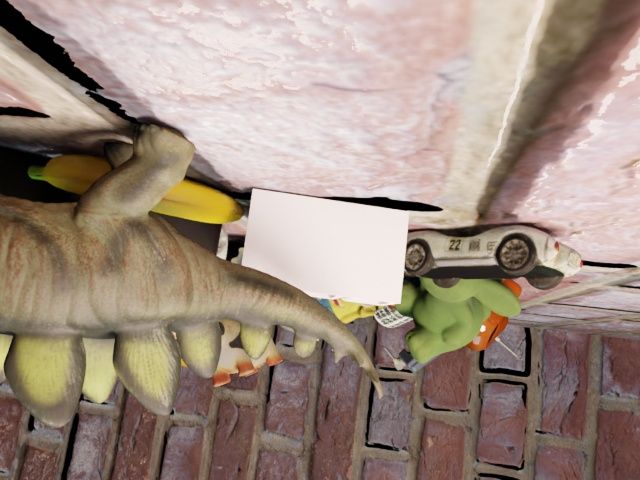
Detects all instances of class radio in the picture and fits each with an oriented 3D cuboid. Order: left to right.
[{"bbox_3d":[-0.230,-0.023,0.563,0.229,0.073,0.131,15,169,-33],"label":"radio"}]

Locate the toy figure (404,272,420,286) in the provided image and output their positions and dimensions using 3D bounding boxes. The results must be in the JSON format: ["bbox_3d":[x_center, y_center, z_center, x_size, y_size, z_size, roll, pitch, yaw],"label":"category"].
[{"bbox_3d":[0.106,0.056,0.834,0.155,0.064,0.058,12,-151,1],"label":"toy figure"}]

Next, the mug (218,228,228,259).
[{"bbox_3d":[-0.172,0.009,0.718,0.109,0.081,0.107,16,157,-24],"label":"mug"}]

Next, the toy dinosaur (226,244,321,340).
[{"bbox_3d":[-0.108,0.058,0.863,0.192,0.131,0.405,36,162,-36],"label":"toy dinosaur"}]

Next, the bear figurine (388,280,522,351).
[{"bbox_3d":[0.217,0.101,0.918,0.196,0.120,0.132,30,-132,31],"label":"bear figurine"}]

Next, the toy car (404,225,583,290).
[{"bbox_3d":[0.167,0.018,0.564,0.073,0.056,0.202,23,162,-40],"label":"toy car"}]

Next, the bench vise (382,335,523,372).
[{"bbox_3d":[0.248,0.184,1.057,0.128,0.240,0.224,51,179,-26],"label":"bench vise"}]

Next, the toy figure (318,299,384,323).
[{"bbox_3d":[0.034,0.101,0.915,0.180,0.082,0.089,-26,-179,19],"label":"toy figure"}]

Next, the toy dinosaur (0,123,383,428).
[{"bbox_3d":[-0.156,0.019,0.374,0.471,0.198,0.105,12,173,-17],"label":"toy dinosaur"}]

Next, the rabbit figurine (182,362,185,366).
[{"bbox_3d":[-0.224,0.114,0.884,0.163,0.122,0.173,6,131,16],"label":"rabbit figurine"}]

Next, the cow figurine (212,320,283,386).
[{"bbox_3d":[-0.140,0.143,0.788,0.085,0.127,0.195,-29,164,17],"label":"cow figurine"}]

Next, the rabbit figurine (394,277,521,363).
[{"bbox_3d":[0.179,0.077,0.710,0.159,0.121,0.170,-5,144,6],"label":"rabbit figurine"}]
